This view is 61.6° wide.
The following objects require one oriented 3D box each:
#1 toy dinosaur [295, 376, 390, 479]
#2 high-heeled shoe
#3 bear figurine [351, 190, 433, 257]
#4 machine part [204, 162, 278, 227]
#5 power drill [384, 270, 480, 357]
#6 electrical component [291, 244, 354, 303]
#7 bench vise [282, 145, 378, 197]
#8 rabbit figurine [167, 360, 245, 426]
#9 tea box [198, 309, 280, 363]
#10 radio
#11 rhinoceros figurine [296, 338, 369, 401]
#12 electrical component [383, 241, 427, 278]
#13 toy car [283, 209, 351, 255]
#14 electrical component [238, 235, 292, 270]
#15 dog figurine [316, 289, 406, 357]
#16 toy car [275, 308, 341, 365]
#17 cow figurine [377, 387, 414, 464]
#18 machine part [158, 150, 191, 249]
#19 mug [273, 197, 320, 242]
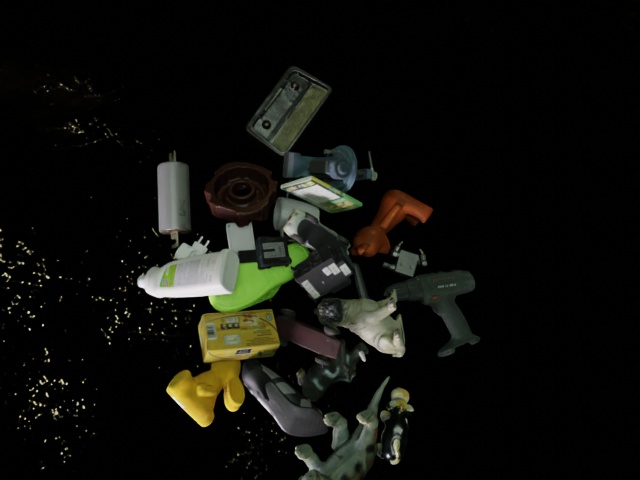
[{"bbox_3d":[0.053,0.508,1.230,0.405,0.131,0.191,-34,125,-22],"label":"toy dinosaur"},{"bbox_3d":[-0.085,0.370,1.267,0.086,0.145,0.248,-46,123,1],"label":"high-heeled shoe"},{"bbox_3d":[0.171,-0.023,1.338,0.132,0.120,0.196,31,80,-4],"label":"bear figurine"},{"bbox_3d":[-0.190,-0.114,1.312,0.179,0.056,0.179,2,53,-2],"label":"machine part"},{"bbox_3d":[0.294,0.182,1.341,0.232,0.086,0.207,-18,75,-12],"label":"power drill"},{"bbox_3d":[0.013,0.076,1.289,0.134,0.114,0.058,-30,44,5],"label":"electrical component"},{"bbox_3d":[0.033,-0.170,1.339,0.240,0.224,0.128,2,84,-37],"label":"bench vise"},{"bbox_3d":[-0.243,0.326,1.234,0.162,0.121,0.173,38,59,7],"label":"rabbit figurine"},{"bbox_3d":[-0.187,0.220,1.241,0.169,0.068,0.098,2,54,-24],"label":"tea box"},{"bbox_3d":[-0.083,-0.326,1.385,0.131,0.073,0.229,34,78,0],"label":"radio"},{"bbox_3d":[0.031,0.304,1.286,0.190,0.073,0.112,-39,85,-11],"label":"rhinoceros figurine"},{"bbox_3d":[0.219,0.052,1.366,0.102,0.045,0.078,24,77,-2],"label":"electrical component"},{"bbox_3d":[-0.003,-0.004,1.312,0.201,0.056,0.073,34,84,-35],"label":"toy car"},{"bbox_3d":[-0.131,0.030,1.273,0.119,0.048,0.075,0,73,-19],"label":"electrical component"},{"bbox_3d":[0.098,0.208,1.275,0.191,0.121,0.172,-12,87,12],"label":"dog figurine"},{"bbox_3d":[-0.030,0.225,1.256,0.202,0.053,0.089,13,85,36],"label":"toy car"},{"bbox_3d":[0.179,0.435,1.267,0.068,0.098,0.167,10,79,2],"label":"cow figurine"},{"bbox_3d":[-0.356,-0.101,1.312,0.079,0.079,0.243,-3,79,-7],"label":"machine part"},{"bbox_3d":[-0.056,-0.050,1.336,0.107,0.081,0.109,4,74,-16],"label":"mug"}]
